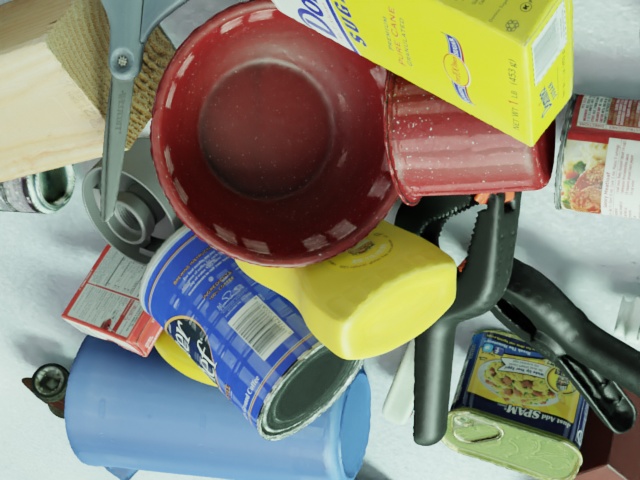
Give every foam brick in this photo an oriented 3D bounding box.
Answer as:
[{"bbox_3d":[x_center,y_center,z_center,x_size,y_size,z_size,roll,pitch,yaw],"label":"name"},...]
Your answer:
[{"bbox_3d":[0.221,0.158,0.804,0.051,0.078,0.053,39,139,-15],"label":"foam brick"}]

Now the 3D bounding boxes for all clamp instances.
[{"bbox_3d":[0.066,0.022,0.736,0.165,0.036,0.210,48,133,26],"label":"clamp"},{"bbox_3d":[0.167,0.070,0.733,0.171,0.039,0.120,42,159,20],"label":"clamp"}]

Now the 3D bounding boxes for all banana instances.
[{"bbox_3d":[-0.057,0.085,0.838,0.198,0.069,0.037,11,167,17],"label":"banana"}]

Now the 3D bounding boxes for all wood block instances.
[{"bbox_3d":[-0.207,-0.103,0.724,0.206,0.090,0.090,-9,130,35],"label":"wood block"}]

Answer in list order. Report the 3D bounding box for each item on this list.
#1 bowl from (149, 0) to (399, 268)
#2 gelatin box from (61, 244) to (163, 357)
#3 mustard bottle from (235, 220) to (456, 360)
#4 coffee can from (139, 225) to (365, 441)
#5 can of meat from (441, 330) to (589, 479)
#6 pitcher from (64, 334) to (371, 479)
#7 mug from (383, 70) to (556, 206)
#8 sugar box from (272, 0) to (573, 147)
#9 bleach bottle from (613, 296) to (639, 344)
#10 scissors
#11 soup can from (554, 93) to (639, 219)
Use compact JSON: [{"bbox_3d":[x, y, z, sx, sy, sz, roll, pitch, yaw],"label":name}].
[{"bbox_3d":[-0.026,-0.066,0.654,0.162,0.162,0.055,39,176,-17],"label":"bowl"},{"bbox_3d":[-0.156,0.048,0.862,0.089,0.073,0.030,14,156,39],"label":"gelatin box"},{"bbox_3d":[-0.005,0.000,0.711,0.192,0.096,0.058,38,145,42],"label":"mustard bottle"},{"bbox_3d":[-0.049,0.059,0.771,0.140,0.102,0.103,43,149,26],"label":"coffee can"},{"bbox_3d":[0.149,0.121,0.794,0.102,0.083,0.057,16,141,11],"label":"can of meat"},{"bbox_3d":[-0.084,0.133,0.910,0.243,0.145,0.149,4,149,19],"label":"pitcher"},{"bbox_3d":[0.087,-0.079,0.608,0.082,0.093,0.117,-1,98,21],"label":"mug"},{"bbox_3d":[0.043,-0.123,0.542,0.176,0.048,0.093,30,164,25],"label":"sugar box"},{"bbox_3d":[0.317,0.084,0.683,0.251,0.068,0.102,13,140,18],"label":"bleach bottle"},{"bbox_3d":[-0.096,-0.114,0.625,0.096,0.016,0.202,-6,96,9],"label":"scissors"},{"bbox_3d":[0.189,-0.044,0.599,0.102,0.068,0.068,9,139,18],"label":"soup can"}]
